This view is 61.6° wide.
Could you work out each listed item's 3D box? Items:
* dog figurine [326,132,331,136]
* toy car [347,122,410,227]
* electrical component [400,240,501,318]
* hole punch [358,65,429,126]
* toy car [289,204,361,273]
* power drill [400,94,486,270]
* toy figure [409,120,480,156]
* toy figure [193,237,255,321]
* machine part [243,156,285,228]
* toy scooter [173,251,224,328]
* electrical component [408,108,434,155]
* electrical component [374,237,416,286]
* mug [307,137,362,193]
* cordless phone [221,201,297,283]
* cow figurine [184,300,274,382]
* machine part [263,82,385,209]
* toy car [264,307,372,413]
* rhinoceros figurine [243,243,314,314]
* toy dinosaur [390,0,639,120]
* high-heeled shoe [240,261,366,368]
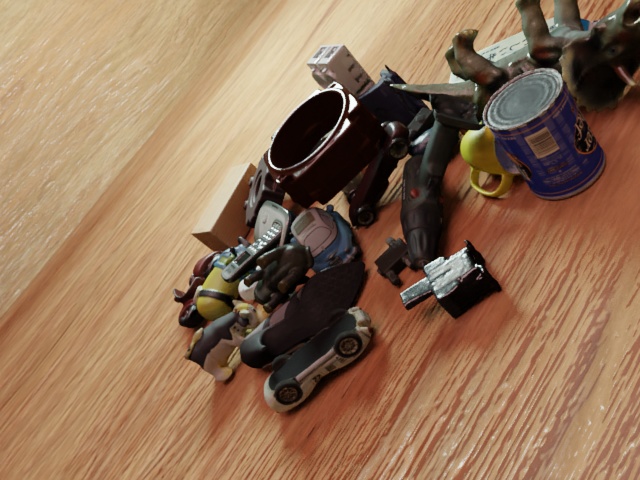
[{"bbox_3d":[0.026,-0.178,1.140,0.190,0.121,0.172,-61,28,5],"label":"dog figurine"},{"bbox_3d":[0.103,-0.113,0.953,0.089,0.053,0.202,-110,38,-56],"label":"toy car"},{"bbox_3d":[0.170,0.063,0.718,0.119,0.047,0.075,-39,32,15],"label":"electrical component"},{"bbox_3d":[0.140,-0.266,1.053,0.092,0.142,0.116,-43,17,4],"label":"hole punch"},{"bbox_3d":[-0.002,-0.003,0.953,0.109,0.102,0.162,-43,29,10],"label":"toy car"},{"bbox_3d":[0.174,-0.096,0.792,0.086,0.207,0.232,8,36,1],"label":"power drill"},{"bbox_3d":[0.224,-0.186,0.921,0.154,0.057,0.064,-35,66,12],"label":"toy figure"},{"bbox_3d":[-0.191,0.082,1.112,0.089,0.082,0.180,8,58,56],"label":"toy figure"},{"bbox_3d":[-0.121,-0.109,1.200,0.179,0.056,0.179,-165,90,-72],"label":"machine part"},{"bbox_3d":[-0.271,0.103,1.195,0.135,0.075,0.184,6,64,54],"label":"toy scooter"},{"bbox_3d":[0.182,-0.197,0.983,0.045,0.078,0.102,30,83,36],"label":"electrical component"},{"bbox_3d":[0.116,0.031,0.845,0.063,0.021,0.094,-44,31,7],"label":"electrical component"},{"bbox_3d":[0.040,-0.138,1.046,0.081,0.107,0.110,-56,37,-5],"label":"mug"},{"bbox_3d":[-0.126,0.013,1.062,0.184,0.088,0.147,-39,29,-13],"label":"cordless phone"},{"bbox_3d":[-0.163,0.164,0.969,0.167,0.098,0.068,-50,24,-4],"label":"cow figurine"},{"bbox_3d":[0.000,-0.171,0.953,0.201,0.087,0.202,-43,37,11],"label":"machine part"},{"bbox_3d":[-0.004,0.176,0.800,0.202,0.056,0.074,-40,26,9],"label":"toy car"},{"bbox_3d":[-0.067,0.062,0.913,0.112,0.073,0.190,-40,-9,-31],"label":"rhinoceros figurine"},{"bbox_3d":[0.295,-0.241,0.794,0.131,0.192,0.405,-22,1,-40],"label":"toy dinosaur"},{"bbox_3d":[-0.028,0.126,0.902,0.249,0.086,0.145,-36,-3,-15],"label":"high-heeled shoe"}]
